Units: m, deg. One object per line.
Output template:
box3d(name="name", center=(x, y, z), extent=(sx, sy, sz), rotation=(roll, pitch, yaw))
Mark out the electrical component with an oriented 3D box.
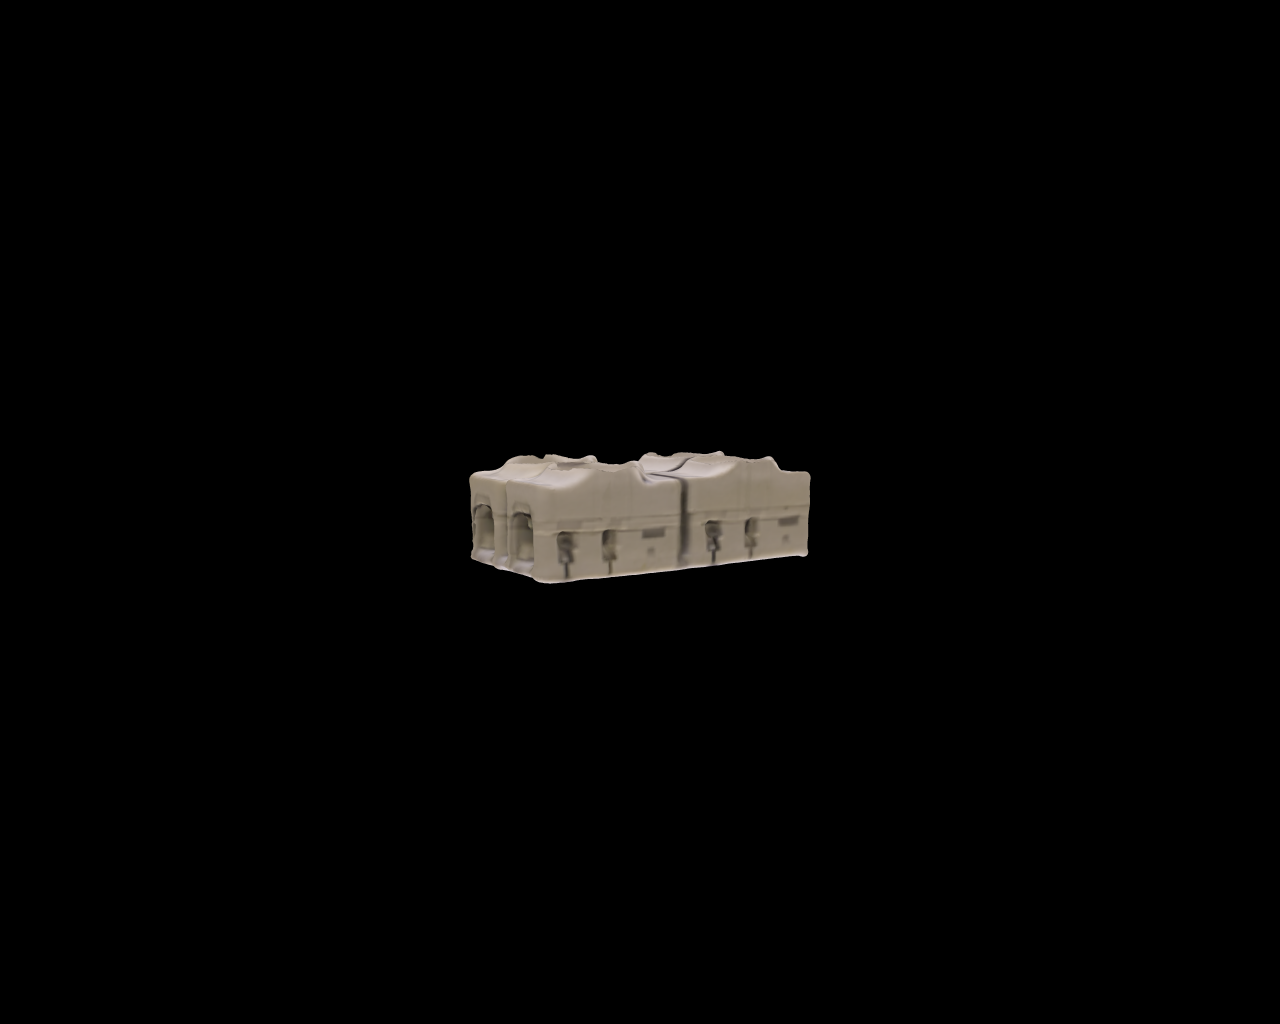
box3d(name="electrical component", center=(0.001, -0.003, 0.650), extent=(0.186, 0.060, 0.105), rotation=(-4, 8, -29))
